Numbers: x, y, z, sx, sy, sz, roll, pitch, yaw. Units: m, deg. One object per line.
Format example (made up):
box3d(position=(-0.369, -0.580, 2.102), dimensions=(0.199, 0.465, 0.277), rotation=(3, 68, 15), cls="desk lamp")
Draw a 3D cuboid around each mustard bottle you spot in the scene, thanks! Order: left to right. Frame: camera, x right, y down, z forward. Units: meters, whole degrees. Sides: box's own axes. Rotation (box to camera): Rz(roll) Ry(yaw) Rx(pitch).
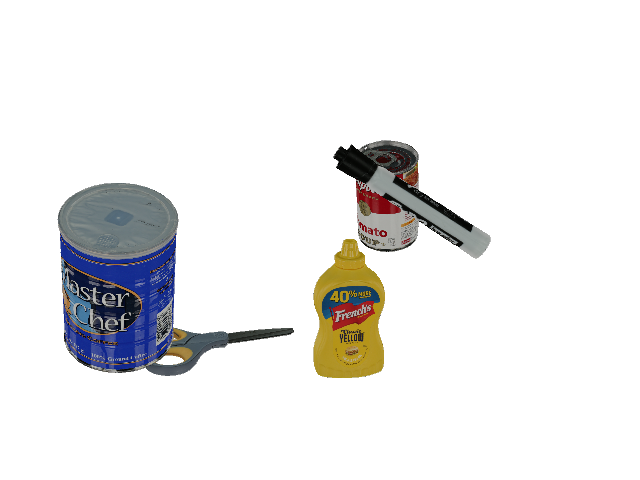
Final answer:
box3d(position=(0.039, 0.090, 1.443), dimensions=(0.096, 0.192, 0.058), rotation=(-2, 20, -6), cls="mustard bottle")

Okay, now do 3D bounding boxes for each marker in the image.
box3d(position=(0.061, -0.027, 0.724), dimensions=(0.121, 0.020, 0.020), rotation=(33, -5, -8), cls="marker")

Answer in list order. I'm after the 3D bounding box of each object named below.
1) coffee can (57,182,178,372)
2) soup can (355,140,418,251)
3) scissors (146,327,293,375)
box3d(position=(-0.182, 0.034, 0.962), dimensions=(0.102, 0.140, 0.103), rotation=(5, 38, -4), cls="coffee can")
box3d(position=(0.072, -0.048, 1.154), dimensions=(0.068, 0.102, 0.068), rotation=(-3, 36, 2), cls="soup can")
box3d(position=(-0.117, 0.121, 1.188), dimensions=(0.201, 0.016, 0.096), rotation=(3, 26, -16), cls="scissors")
